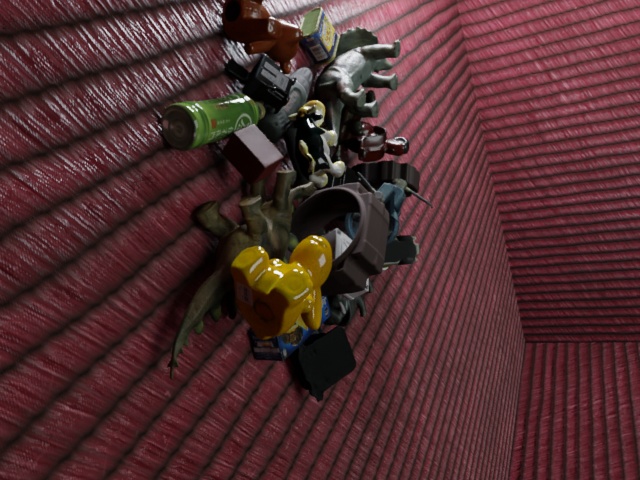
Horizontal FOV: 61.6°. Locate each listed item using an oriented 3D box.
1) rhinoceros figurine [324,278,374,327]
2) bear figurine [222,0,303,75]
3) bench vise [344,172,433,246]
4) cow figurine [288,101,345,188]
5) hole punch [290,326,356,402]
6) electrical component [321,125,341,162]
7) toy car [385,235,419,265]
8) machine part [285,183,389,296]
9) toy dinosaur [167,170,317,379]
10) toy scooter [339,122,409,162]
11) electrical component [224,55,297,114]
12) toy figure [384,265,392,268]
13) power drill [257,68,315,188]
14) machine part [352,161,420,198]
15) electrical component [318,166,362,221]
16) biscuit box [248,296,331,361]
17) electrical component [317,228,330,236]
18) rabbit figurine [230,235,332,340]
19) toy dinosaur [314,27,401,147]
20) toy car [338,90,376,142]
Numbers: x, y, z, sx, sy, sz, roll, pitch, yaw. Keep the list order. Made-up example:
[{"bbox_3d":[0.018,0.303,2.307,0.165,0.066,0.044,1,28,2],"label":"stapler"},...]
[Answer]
[{"bbox_3d":[0.057,0.123,1.194,0.190,0.073,0.112,-58,135,-49],"label":"rhinoceros figurine"},{"bbox_3d":[-0.083,-0.387,0.992,0.195,0.132,0.120,6,83,-55],"label":"bear figurine"},{"bbox_3d":[0.137,-0.066,1.178,0.223,0.129,0.240,-44,164,-12],"label":"bench vise"},{"bbox_3d":[-0.017,-0.187,0.979,0.098,0.068,0.167,15,57,-57],"label":"cow figurine"},{"bbox_3d":[-0.007,0.226,1.061,0.116,0.092,0.142,-30,117,-27],"label":"hole punch"},{"bbox_3d":[0.010,-0.212,1.205,0.078,0.045,0.102,-57,133,-51],"label":"electrical component"},{"bbox_3d":[0.153,0.028,1.309,0.202,0.056,0.073,-4,89,-23],"label":"toy car"},{"bbox_3d":[0.022,-0.002,1.019,0.087,0.202,0.201,44,48,-44],"label":"machine part"},{"bbox_3d":[-0.115,0.020,0.875,0.471,0.105,0.198,-45,127,-49],"label":"toy dinosaur"},{"bbox_3d":[0.111,-0.231,1.290,0.135,0.184,0.075,-26,129,-39],"label":"toy scooter"},{"bbox_3d":[-0.106,-0.289,0.958,0.119,0.048,0.075,35,48,-21],"label":"electrical component"},{"bbox_3d":[0.154,-0.018,1.381,0.082,0.089,0.180,-7,93,-56],"label":"toy figure"},{"bbox_3d":[-0.037,-0.219,1.087,0.232,0.086,0.207,-56,136,-48],"label":"power drill"},{"bbox_3d":[0.164,-0.147,1.351,0.179,0.180,0.056,21,69,-58],"label":"machine part"},{"bbox_3d":[0.041,-0.105,1.207,0.134,0.058,0.114,15,82,-62],"label":"electrical component"},{"bbox_3d":[-0.050,0.153,1.003,0.202,0.063,0.059,-34,115,-58],"label":"biscuit box"},{"bbox_3d":[-0.002,-0.004,1.164,0.063,0.021,0.094,67,33,-27],"label":"electrical component"},{"bbox_3d":[-0.034,0.068,0.815,0.173,0.122,0.162,-47,141,-41],"label":"rabbit figurine"},{"bbox_3d":[0.062,-0.365,1.239,0.405,0.192,0.131,-51,142,-33],"label":"toy dinosaur"},{"bbox_3d":[0.073,-0.302,1.295,0.053,0.089,0.202,64,35,-35],"label":"toy car"}]
